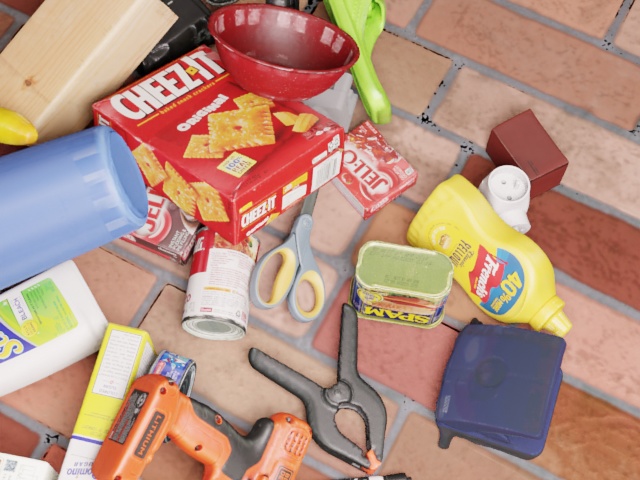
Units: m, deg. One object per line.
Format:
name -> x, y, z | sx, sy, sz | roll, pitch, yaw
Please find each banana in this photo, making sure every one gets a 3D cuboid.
banana -> -0.360, -0.102, 1.107 | 0.037, 0.198, 0.069 | -19, 88, -54

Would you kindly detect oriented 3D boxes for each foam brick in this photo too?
foam brick -> 0.225, -0.092, 1.167 | 0.053, 0.051, 0.078 | -26, 68, -11

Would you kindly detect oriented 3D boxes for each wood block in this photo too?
wood block -> -0.262, -0.200, 1.144 | 0.091, 0.090, 0.206 | 43, 94, 15

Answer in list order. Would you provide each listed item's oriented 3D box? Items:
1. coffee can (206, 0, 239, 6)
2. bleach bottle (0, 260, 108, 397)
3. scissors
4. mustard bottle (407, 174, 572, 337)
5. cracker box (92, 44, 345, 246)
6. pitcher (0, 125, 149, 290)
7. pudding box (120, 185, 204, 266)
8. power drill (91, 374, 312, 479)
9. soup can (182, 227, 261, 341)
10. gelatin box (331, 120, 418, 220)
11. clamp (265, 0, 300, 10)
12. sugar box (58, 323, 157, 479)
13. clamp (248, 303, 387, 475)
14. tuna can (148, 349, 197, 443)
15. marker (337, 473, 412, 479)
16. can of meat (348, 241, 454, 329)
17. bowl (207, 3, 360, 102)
coffee can -> -0.135, -0.360, 1.252 | 0.102, 0.103, 0.140 | -35, 71, -16
bleach bottle -> -0.334, 0.120, 1.053 | 0.250, 0.068, 0.103 | -30, 66, -12
scissors -> -0.007, 0.001, 1.121 | 0.096, 0.016, 0.201 | 45, 57, -21
mustard bottle -> 0.180, 0.028, 1.088 | 0.192, 0.096, 0.058 | 44, 44, 15
cracker box -> -0.105, -0.106, 1.106 | 0.214, 0.072, 0.164 | 34, 52, 27
pitcher -> -0.298, -0.029, 1.058 | 0.243, 0.145, 0.149 | -20, 70, 6
pudding box -> -0.160, -0.039, 1.140 | 0.090, 0.039, 0.113 | 22, 66, 11
power drill -> -0.110, 0.219, 0.970 | 0.187, 0.057, 0.184 | 34, 70, -30
soup can -> -0.101, 0.045, 1.089 | 0.068, 0.068, 0.102 | 7, 66, 1
gelatin box -> 0.051, -0.077, 1.168 | 0.073, 0.030, 0.089 | -36, 70, -15
clamp -> -0.041, -0.299, 1.210 | 0.036, 0.164, 0.210 | 3, 75, 9
sugar box -> -0.202, 0.178, 1.013 | 0.048, 0.093, 0.176 | 14, 66, 6
clamp -> 0.021, 0.147, 1.062 | 0.120, 0.039, 0.171 | -35, 76, -10
tuna can -> -0.149, 0.151, 1.030 | 0.034, 0.086, 0.086 | 18, 66, 5
marker -> 0.029, 0.239, 1.031 | 0.121, 0.020, 0.020 | -5, 66, -3
can of meat -> 0.082, 0.045, 1.084 | 0.102, 0.084, 0.057 | 9, 66, 2
bowl -> -0.042, -0.190, 1.115 | 0.162, 0.055, 0.162 | 10, 33, -7
